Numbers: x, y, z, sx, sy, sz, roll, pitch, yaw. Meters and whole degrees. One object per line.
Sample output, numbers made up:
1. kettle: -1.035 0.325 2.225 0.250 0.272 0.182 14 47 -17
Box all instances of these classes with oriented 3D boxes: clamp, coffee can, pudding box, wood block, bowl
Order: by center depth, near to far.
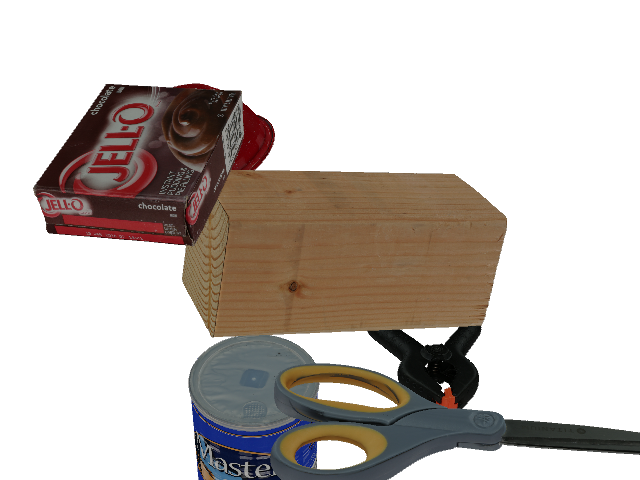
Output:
1. pudding box: -0.101 -0.047 0.620 0.090 0.039 0.113 5 38 12
2. wood block: 0.016 0.007 0.763 0.205 0.091 0.090 0 25 -22
3. coffee can: -0.053 0.162 0.875 0.103 0.140 0.103 0 37 0
4. bowl: -0.123 -0.086 0.901 0.162 0.055 0.162 -16 32 10
5. clamp: 0.123 0.120 1.072 0.120 0.039 0.171 -9 30 -9

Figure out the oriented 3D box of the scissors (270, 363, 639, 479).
1. scissors: 0.064 0.099 0.502 0.202 0.016 0.096 11 32 20
